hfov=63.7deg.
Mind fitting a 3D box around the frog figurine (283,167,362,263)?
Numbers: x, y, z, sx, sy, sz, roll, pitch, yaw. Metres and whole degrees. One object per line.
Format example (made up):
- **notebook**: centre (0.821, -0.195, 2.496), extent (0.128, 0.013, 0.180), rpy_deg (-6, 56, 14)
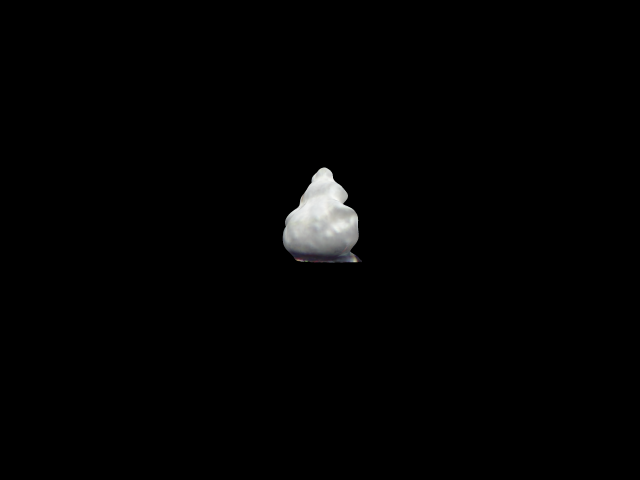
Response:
- **frog figurine**: centre (0.003, -0.043, 0.850), extent (0.123, 0.160, 0.137), rpy_deg (1, -1, -40)
